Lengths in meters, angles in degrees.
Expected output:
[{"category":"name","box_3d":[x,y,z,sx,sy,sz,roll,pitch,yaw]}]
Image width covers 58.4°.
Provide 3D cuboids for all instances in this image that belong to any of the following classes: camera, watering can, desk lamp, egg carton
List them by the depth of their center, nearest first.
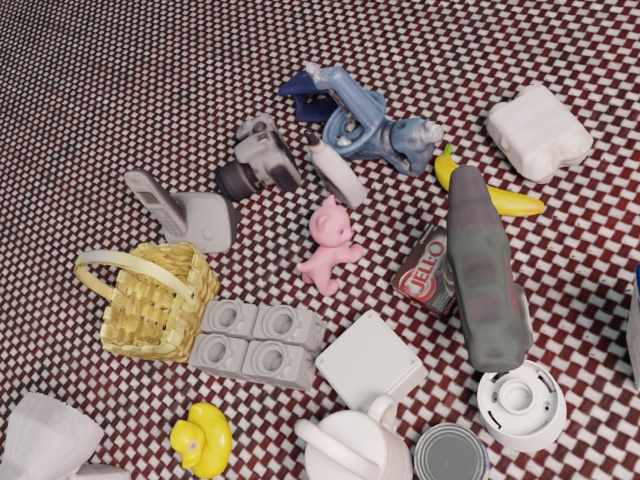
[{"category":"watering can","box_3d":[0.031,0.254,0.650,0.100,0.195,0.173,2,63,27]},{"category":"desk lamp","box_3d":[-0.354,0.331,0.778,0.117,0.214,0.203,2,64,27]},{"category":"egg carton","box_3d":[0.312,-0.155,0.830,0.107,0.070,0.150,-31,54,7]},{"category":"camera","box_3d":[-0.123,-0.140,1.010,0.136,0.101,0.143,-29,54,8]}]

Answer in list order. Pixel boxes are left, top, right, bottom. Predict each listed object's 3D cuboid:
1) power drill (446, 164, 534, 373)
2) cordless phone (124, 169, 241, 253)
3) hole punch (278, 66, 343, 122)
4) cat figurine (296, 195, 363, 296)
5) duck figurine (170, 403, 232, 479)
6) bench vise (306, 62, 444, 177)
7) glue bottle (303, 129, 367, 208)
[{"category":"power drill","box_3d":[0.198,0.054,0.677,0.075,0.209,0.229,-13,58,19]},{"category":"cordless phone","box_3d":[-0.230,-0.054,0.959,0.147,0.186,0.094,-1,62,25]},{"category":"hole punch","box_3d":[-0.010,-0.278,1.042,0.108,0.091,0.101,4,64,28]},{"category":"cat figurine","box_3d":[0.008,0.003,0.854,0.067,0.118,0.128,27,76,35]},{"category":"duck figurine","box_3d":[-0.175,0.277,0.804,0.077,0.086,0.104,-21,55,13]},{"category":"bench vise","box_3d":[0.079,-0.196,0.870,0.206,0.220,0.121,-5,60,23]},{"category":"glue bottle","box_3d":[0.014,-0.116,0.885,0.077,0.174,0.037,35,81,36]}]
